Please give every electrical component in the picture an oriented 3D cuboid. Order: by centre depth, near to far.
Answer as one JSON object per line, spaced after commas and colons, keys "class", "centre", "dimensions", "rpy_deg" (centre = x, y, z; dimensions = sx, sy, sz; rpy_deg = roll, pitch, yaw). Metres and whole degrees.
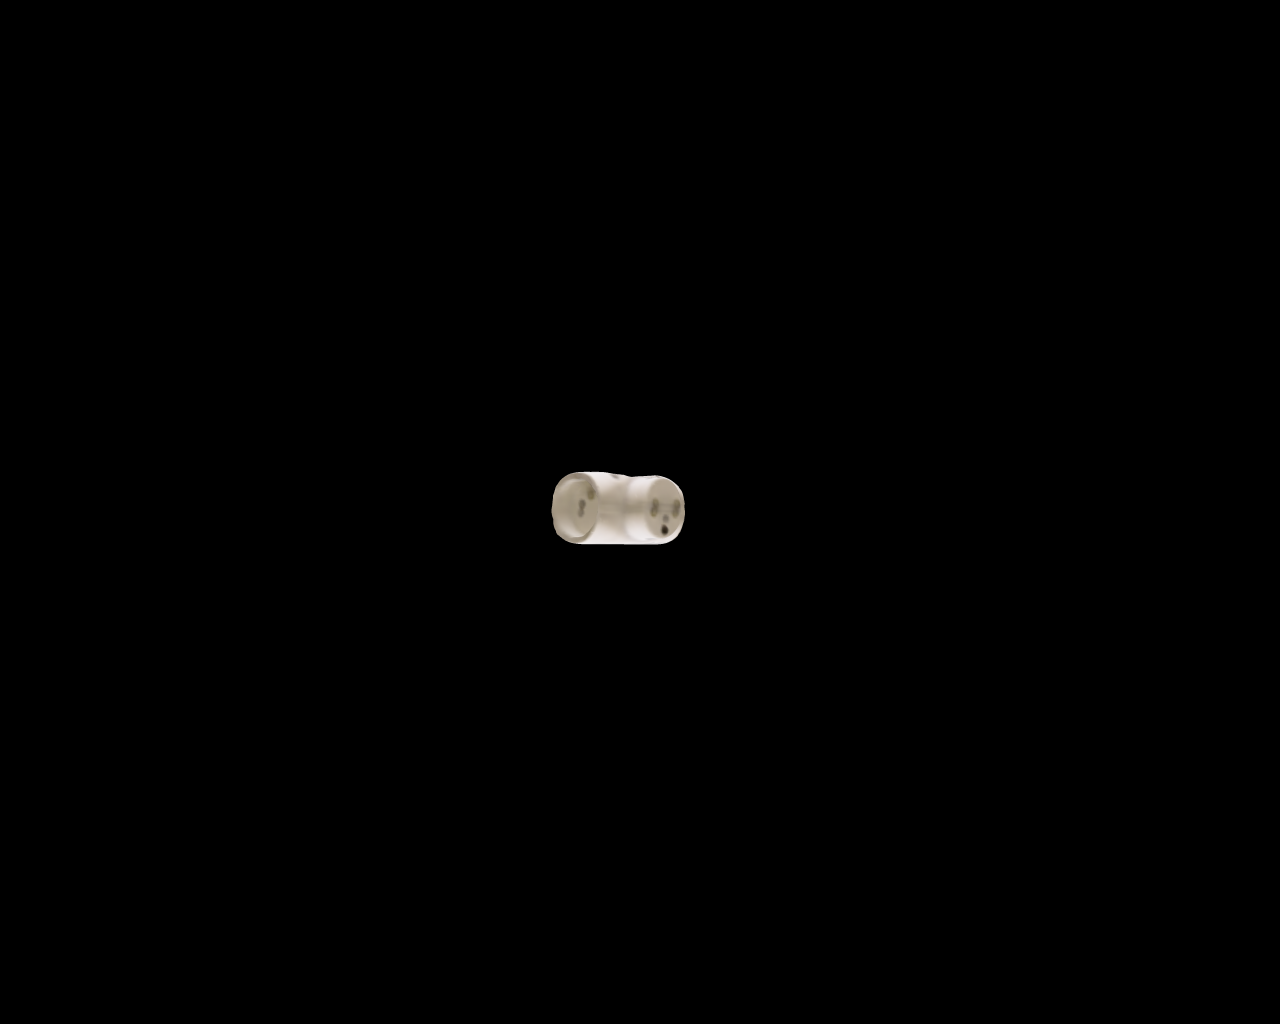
{"class": "electrical component", "centre": [0.001, -0.003, 0.650], "dimensions": [0.079, 0.044, 0.077], "rpy_deg": [-2, -3, 43]}
